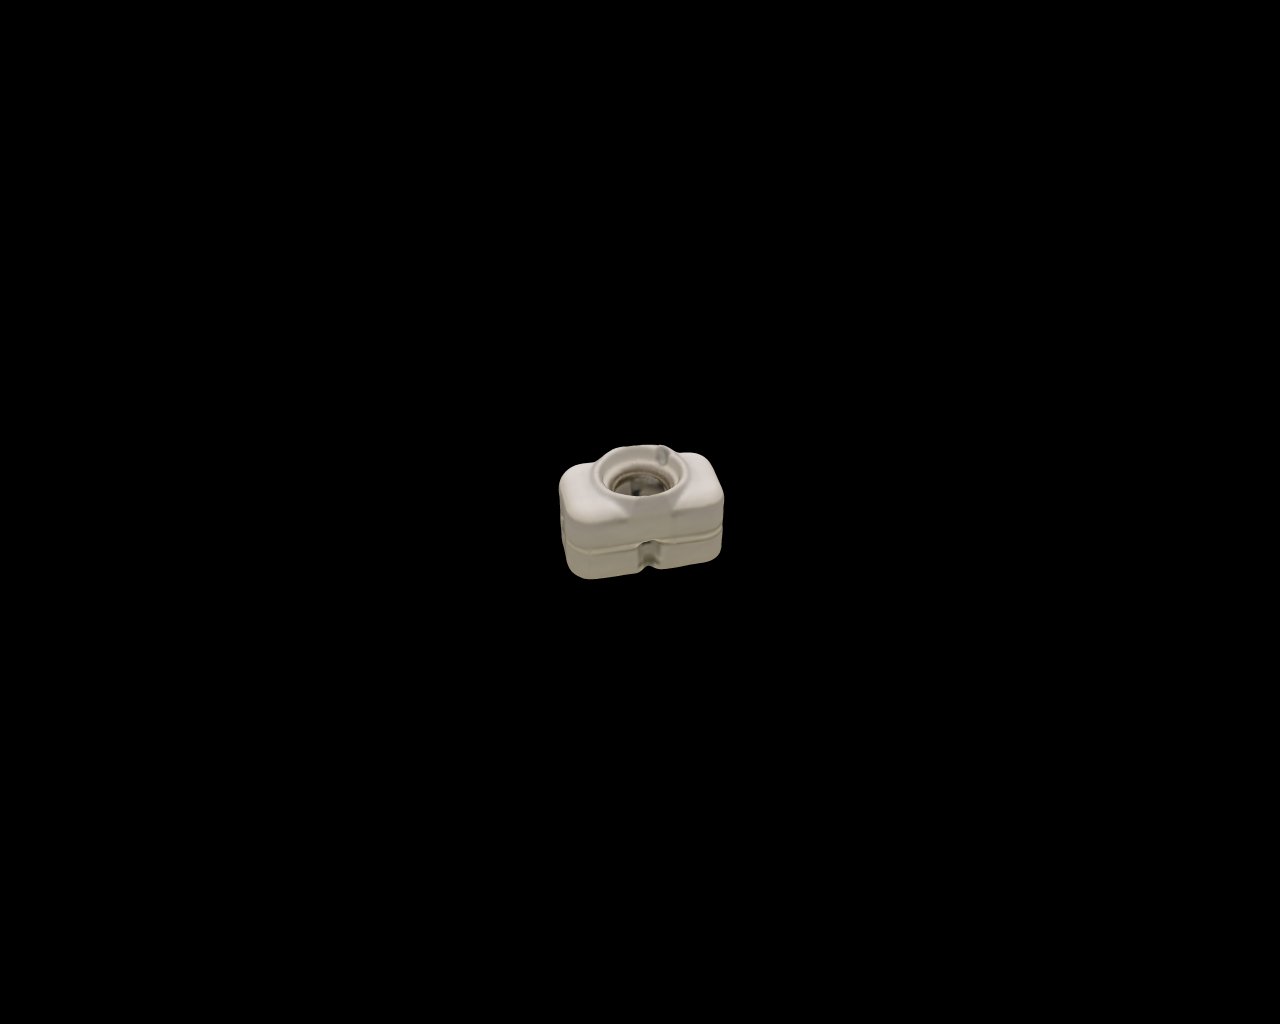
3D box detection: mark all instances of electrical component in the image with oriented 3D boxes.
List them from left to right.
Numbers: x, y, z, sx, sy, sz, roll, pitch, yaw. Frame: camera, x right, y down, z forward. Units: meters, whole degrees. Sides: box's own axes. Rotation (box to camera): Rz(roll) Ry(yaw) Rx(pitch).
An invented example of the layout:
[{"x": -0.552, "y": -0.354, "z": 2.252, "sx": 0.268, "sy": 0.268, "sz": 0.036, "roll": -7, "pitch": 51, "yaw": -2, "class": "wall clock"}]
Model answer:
[{"x": 0.001, "y": -0.003, "z": 0.650, "sx": 0.095, "sy": 0.059, "sz": 0.054, "roll": -7, "pitch": 39, "yaw": -9, "class": "electrical component"}]
